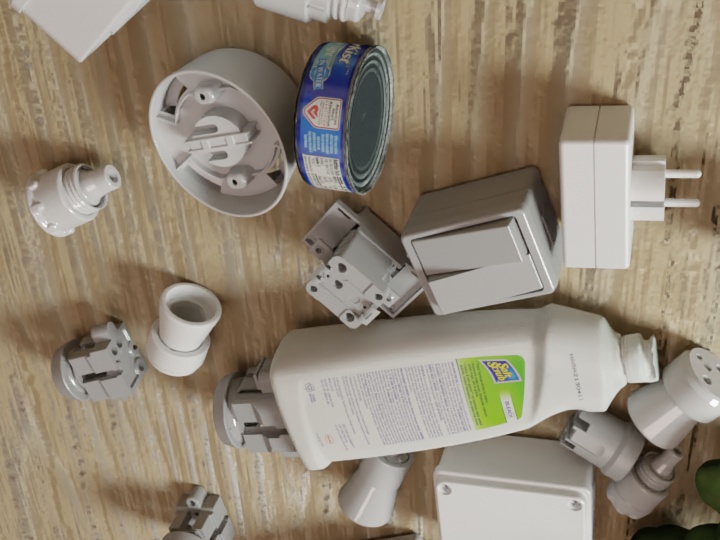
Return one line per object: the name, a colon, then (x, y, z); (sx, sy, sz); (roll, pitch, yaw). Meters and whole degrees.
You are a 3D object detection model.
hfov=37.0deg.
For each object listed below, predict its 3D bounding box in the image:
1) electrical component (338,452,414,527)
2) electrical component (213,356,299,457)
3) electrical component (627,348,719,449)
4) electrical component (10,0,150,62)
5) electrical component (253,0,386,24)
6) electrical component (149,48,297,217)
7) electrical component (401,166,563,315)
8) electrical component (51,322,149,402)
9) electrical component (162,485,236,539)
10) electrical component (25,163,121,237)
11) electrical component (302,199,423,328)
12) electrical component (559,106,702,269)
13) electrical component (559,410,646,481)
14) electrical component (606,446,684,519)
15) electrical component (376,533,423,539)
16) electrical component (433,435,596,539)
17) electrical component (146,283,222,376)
electrical component: (0.014, 0.155, 0.805); (0.044, 0.044, 0.065); (25, 123, 2)
electrical component: (-0.071, 0.102, 0.789); (0.057, 0.058, 0.078); (-5, 121, 19)
electrical component: (0.205, 0.081, 0.685); (0.045, 0.045, 0.055); (37, 126, -7)
electrical component: (-0.123, -0.182, 0.581); (0.056, 0.108, 0.109); (42, 126, -14)
electrical component: (-0.024, -0.158, 0.605); (0.078, 0.040, 0.040); (20, 127, 6)
electrical component: (-0.081, -0.084, 0.660); (0.099, 0.064, 0.099); (9, 125, 13)
electrical component: (0.070, -0.014, 0.658); (0.096, 0.061, 0.061); (-13, 118, 26)
electrical component: (-0.201, 0.073, 0.823); (0.055, 0.048, 0.066); (-14, 117, 19)
electrical component: (-0.136, 0.223, 0.894); (0.048, 0.055, 0.066); (-4, 121, 22)
electrical component: (-0.193, -0.053, 0.735); (0.062, 0.048, 0.048); (-21, 114, 22)
electrical component: (0.000, 0.000, 0.690); (0.081, 0.063, 0.042); (40, 127, -6)
electrical component: (0.155, -0.047, 0.614); (0.076, 0.047, 0.083); (2, 124, 16)
electrical component: (0.163, 0.114, 0.726); (0.046, 0.040, 0.040); (30, 128, 4)
electrical component: (0.198, 0.141, 0.735); (0.035, 0.035, 0.061); (31, 126, -3)
electrical component: (0.019, 0.277, 0.876); (0.109, 0.056, 0.108); (-17, 116, 28)
electrical component: (0.114, 0.176, 0.774); (0.109, 0.056, 0.108); (4, 124, 17)
electrical component: (-0.128, 0.043, 0.777); (0.045, 0.045, 0.055); (26, 128, 1)
